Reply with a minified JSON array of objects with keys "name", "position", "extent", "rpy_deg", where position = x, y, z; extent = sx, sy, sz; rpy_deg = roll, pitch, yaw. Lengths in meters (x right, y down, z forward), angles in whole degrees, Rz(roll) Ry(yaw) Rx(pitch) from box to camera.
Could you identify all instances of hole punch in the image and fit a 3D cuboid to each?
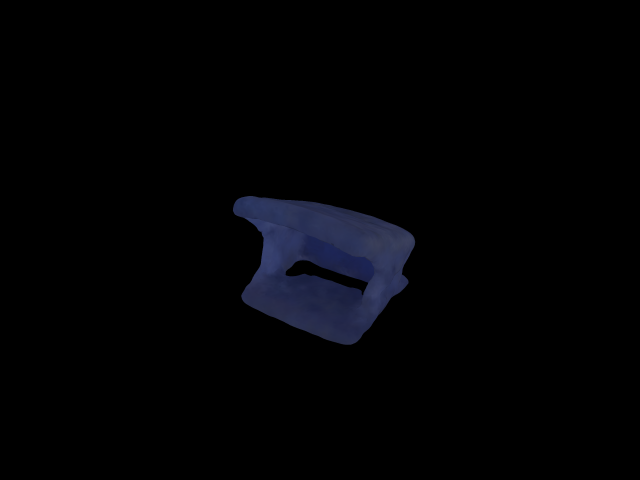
[{"name":"hole punch","position":[0.004,0.001,0.400],"extent":[0.108,0.091,0.101],"rpy_deg":[18,36,27]}]
